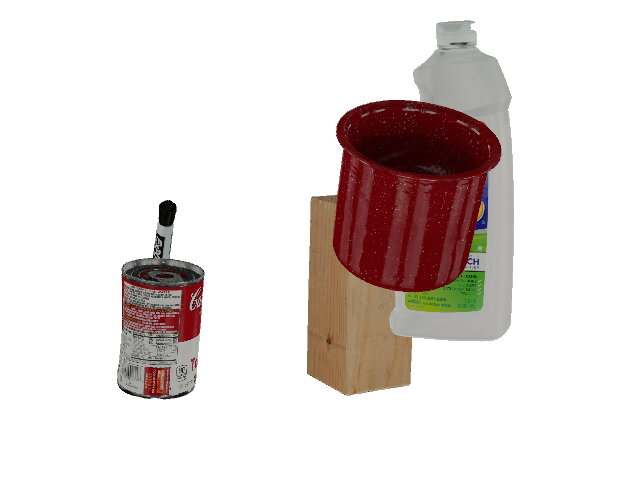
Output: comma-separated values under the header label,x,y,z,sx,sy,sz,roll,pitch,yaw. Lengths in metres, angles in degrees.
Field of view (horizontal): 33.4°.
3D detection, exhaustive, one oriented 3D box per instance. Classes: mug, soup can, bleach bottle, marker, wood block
label,x,y,z,sx,sy,sz,roll,pitch,yaw
mug,0.057,-0.030,0.624,0.093,0.081,0.117,22,36,21
soup can,-0.134,0.073,0.887,0.068,0.102,0.068,5,15,-2
bleach bottle,0.103,-0.048,0.857,0.103,0.251,0.068,2,15,21
marker,-0.171,0.003,1.163,0.020,0.121,0.020,8,43,-8
wood block,0.045,0.056,1.192,0.090,0.206,0.091,-5,13,-31
